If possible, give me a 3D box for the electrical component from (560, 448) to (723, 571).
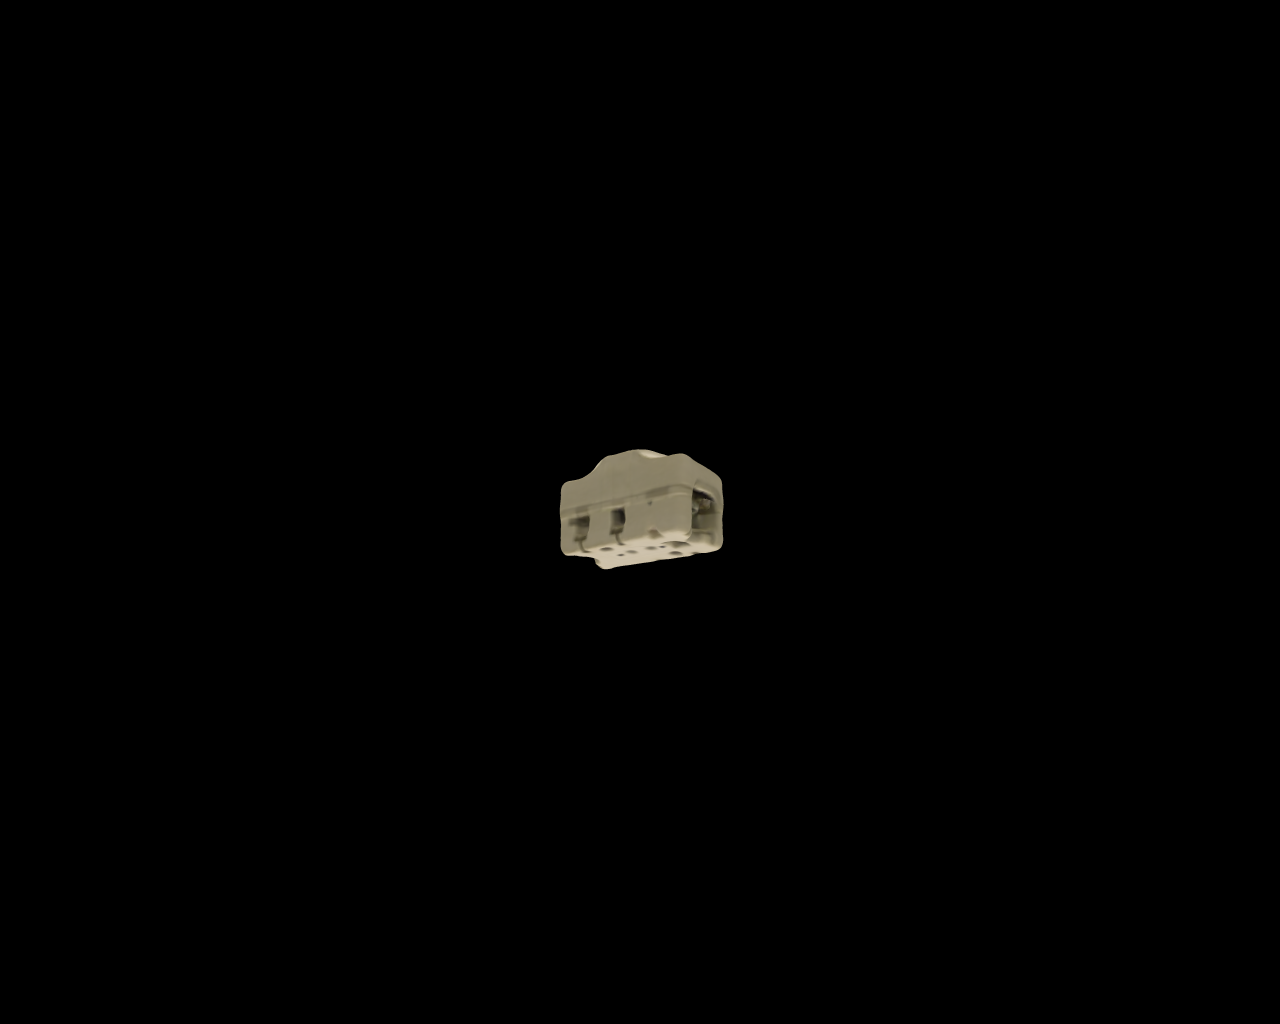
[{"bbox_3d":[0.001,-0.003,0.650,0.089,0.056,0.050,-12,-23,31],"label":"electrical component"}]
